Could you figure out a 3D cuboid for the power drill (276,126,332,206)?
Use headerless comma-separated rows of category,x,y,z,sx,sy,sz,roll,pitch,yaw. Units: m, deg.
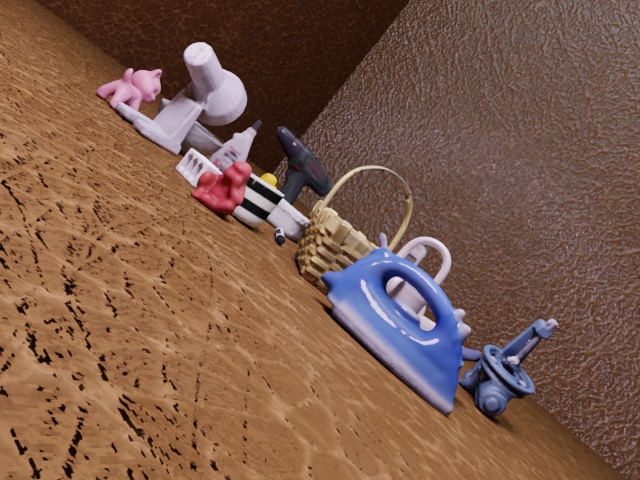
power drill,-0.087,-0.174,1.614,0.230,0.208,0.075,37,4,-25

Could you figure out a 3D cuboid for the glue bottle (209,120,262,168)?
glue bottle,-0.203,-0.230,1.425,0.078,0.173,0.037,38,4,-12

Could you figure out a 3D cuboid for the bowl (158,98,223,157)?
bowl,-0.304,-0.237,1.288,0.167,0.074,0.167,39,4,-3

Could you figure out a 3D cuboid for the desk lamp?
desk lamp,-0.263,-0.283,1.163,0.117,0.213,0.204,40,4,18

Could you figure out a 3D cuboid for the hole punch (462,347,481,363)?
hole punch,0.196,0.189,0.924,0.101,0.091,0.109,41,4,23

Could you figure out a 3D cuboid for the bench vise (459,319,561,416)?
bench vise,0.369,0.229,1.138,0.122,0.219,0.207,38,4,-13

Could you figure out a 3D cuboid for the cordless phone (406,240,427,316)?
cordless phone,0.212,0.105,1.364,0.147,0.185,0.094,39,4,-3

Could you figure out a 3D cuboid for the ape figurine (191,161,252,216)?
ape figurine,-0.144,-0.086,0.899,0.077,0.092,0.076,41,4,27

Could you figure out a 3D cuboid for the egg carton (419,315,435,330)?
egg carton,0.224,0.208,1.133,0.107,0.069,0.151,41,4,32

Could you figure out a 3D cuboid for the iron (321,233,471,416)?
iron,0.128,0.110,0.825,0.257,0.141,0.119,41,4,25

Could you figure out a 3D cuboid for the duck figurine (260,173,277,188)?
duck figurine,-0.150,-0.135,1.475,0.077,0.086,0.105,41,4,26

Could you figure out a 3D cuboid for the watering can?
watering can,0.154,0.080,1.031,0.101,0.194,0.173,39,4,0

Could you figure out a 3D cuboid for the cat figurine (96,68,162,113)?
cat figurine,-0.373,-0.311,1.165,0.067,0.117,0.128,39,4,8
